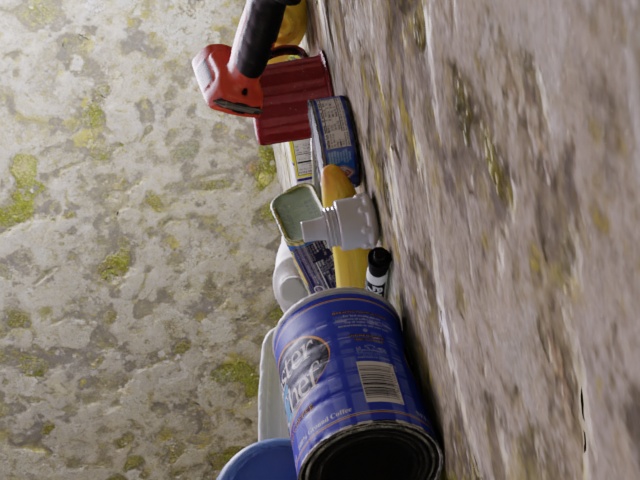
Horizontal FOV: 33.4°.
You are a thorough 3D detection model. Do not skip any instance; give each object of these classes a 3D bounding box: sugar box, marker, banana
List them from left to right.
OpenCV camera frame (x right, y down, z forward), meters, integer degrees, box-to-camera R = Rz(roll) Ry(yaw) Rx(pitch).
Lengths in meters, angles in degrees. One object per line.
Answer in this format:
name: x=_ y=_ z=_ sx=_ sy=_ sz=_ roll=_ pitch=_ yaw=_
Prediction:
sugar box: x=-0.023 y=-0.134 z=1.314 sx=0.093 sy=0.048 sz=0.176 roll=-107 pitch=5 yaw=-65
banana: x=0.027 y=0.029 z=0.939 sx=0.069 sy=0.037 sz=0.198 roll=-36 pitch=-58 yaw=-74
marker: x=0.046 y=0.036 z=0.873 sx=0.121 sy=0.020 sz=0.020 roll=90 pitch=170 yaw=-65

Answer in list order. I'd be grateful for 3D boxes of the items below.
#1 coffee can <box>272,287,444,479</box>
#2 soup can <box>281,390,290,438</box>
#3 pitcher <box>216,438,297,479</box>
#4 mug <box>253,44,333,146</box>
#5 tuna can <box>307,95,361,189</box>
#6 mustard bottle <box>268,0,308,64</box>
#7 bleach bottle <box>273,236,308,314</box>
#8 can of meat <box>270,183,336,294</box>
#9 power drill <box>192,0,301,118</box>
coffee can: x=0.024 y=0.118 z=0.782 sx=0.140 sy=0.102 sz=0.103 roll=-104 pitch=6 yaw=-51
soup can: x=0.022 y=0.147 z=0.895 sx=0.068 sy=0.102 sz=0.068 roll=171 pitch=90 yaw=-87
pitcher: x=-0.059 y=0.246 z=0.880 sx=0.243 sy=0.149 sz=0.145 roll=112 pitch=139 yaw=-59
mug: x=-0.033 y=-0.153 z=1.102 sx=0.093 sy=0.081 sz=0.117 roll=87 pitch=172 yaw=-64
tuna can: x=0.012 y=-0.086 z=0.957 sx=0.086 sy=0.033 sz=0.086 roll=170 pitch=90 yaw=-86
mustard bottle: x=-0.049 y=-0.242 z=1.197 sx=0.192 sy=0.058 sz=0.096 roll=-118 pitch=50 yaw=-76
bleach bottle: x=-0.021 y=0.038 z=1.279 sx=0.250 sy=0.068 sz=0.102 roll=-39 pitch=-63 yaw=-84
can of meat: x=-0.007 y=0.001 z=1.105 sx=0.084 sy=0.057 sz=0.102 roll=64 pitch=179 yaw=-36
power drill: x=-0.064 y=-0.225 z=1.003 sx=0.184 sy=0.057 sz=0.188 roll=-112 pitch=39 yaw=-49
